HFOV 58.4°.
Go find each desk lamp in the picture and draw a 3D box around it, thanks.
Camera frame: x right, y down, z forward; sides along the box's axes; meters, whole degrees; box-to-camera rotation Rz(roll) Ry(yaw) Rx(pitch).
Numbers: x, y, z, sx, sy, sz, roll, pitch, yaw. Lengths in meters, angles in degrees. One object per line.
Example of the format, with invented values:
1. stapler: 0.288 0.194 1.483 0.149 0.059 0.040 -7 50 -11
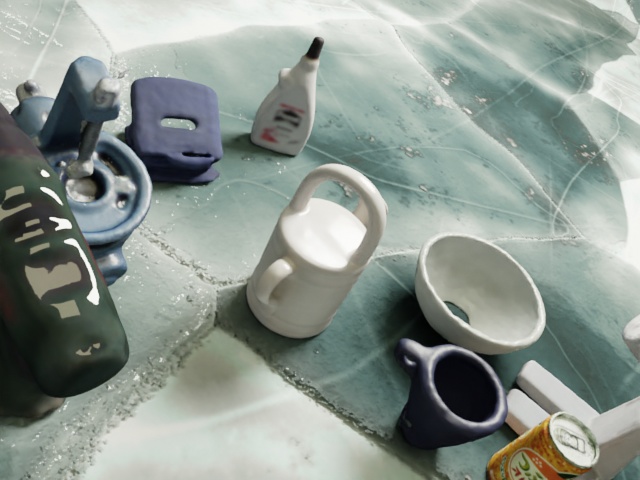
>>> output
1. desk lamp: 0.328 0.173 0.571 0.203 0.213 0.118 41 44 12

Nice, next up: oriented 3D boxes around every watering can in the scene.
1. watering can: 0.004 0.001 0.573 0.101 0.194 0.173 27 43 -2

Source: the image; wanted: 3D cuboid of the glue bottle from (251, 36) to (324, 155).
1. glue bottle: -0.032 -0.190 0.749 0.078 0.173 0.037 11 45 -19

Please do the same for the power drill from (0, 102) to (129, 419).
1. power drill: -0.219 0.029 0.414 0.076 0.208 0.229 -22 63 -41

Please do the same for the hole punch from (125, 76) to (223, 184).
1. hole punch: -0.169 -0.129 0.678 0.109 0.091 0.101 -1 51 -29

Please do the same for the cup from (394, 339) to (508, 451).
1. cup: 0.107 0.155 0.556 0.117 0.095 0.092 38 43 9

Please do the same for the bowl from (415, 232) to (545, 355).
1. bowl: 0.178 0.074 0.686 0.168 0.074 0.167 15 44 -15

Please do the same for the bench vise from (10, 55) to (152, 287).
1. bench vise: -0.233 -0.085 0.506 0.207 0.219 0.122 40 43 11
